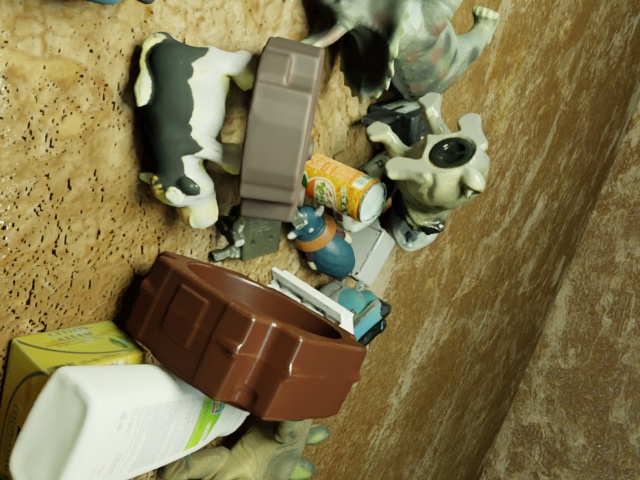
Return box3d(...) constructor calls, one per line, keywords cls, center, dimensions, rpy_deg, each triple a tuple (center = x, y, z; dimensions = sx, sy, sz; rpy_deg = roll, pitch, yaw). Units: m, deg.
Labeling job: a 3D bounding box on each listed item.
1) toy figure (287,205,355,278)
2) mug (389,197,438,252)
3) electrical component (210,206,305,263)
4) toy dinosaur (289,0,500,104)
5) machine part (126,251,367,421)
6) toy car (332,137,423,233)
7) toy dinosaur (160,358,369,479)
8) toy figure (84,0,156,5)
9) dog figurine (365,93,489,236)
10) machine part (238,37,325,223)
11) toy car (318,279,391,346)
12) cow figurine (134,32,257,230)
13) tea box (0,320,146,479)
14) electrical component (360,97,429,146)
box3d(cls="toy figure", center=(-0.002, 0.000, 0.701), dimensions=(0.064, 0.058, 0.154), rpy_deg=(-60, 142, -17))
box3d(cls="mug", center=(0.141, -0.033, 0.825), dimensions=(0.109, 0.081, 0.107), rpy_deg=(64, 18, -11))
box3d(cls="electrical component", center=(-0.069, -0.012, 0.603), dimensions=(0.102, 0.045, 0.078), rpy_deg=(-10, 120, -38))
box3d(cls="toy dinosaur", center=(0.121, -0.237, 0.661), dimensions=(0.192, 0.131, 0.404), rpy_deg=(-57, 153, 13))
box3d(cls="machine part", center=(-0.071, 0.096, 0.539), dimensions=(0.201, 0.201, 0.087), rpy_deg=(23, 92, -57))
box3d(cls="toy car", center=(0.090, -0.087, 0.765), dimensions=(0.202, 0.056, 0.073), rpy_deg=(-40, 140, -30))
box3d(cls="toy dinosaur", center=(-0.106, 0.320, 0.714), dimensions=(0.471, 0.105, 0.198), rpy_deg=(-42, 141, -1))
box3d(cls="toy figure", center=(-0.164, -0.190, 0.315), dimensions=(0.180, 0.089, 0.082), rpy_deg=(-2, 121, -56))
box3d(cls="dog figurine", center=(0.149, -0.056, 0.659), dimensions=(0.121, 0.172, 0.190), rpy_deg=(-22, 135, 4))
box3d(cls="machine part", center=(-0.034, -0.103, 0.511), dimensions=(0.179, 0.056, 0.179), rpy_deg=(-164, -96, -89))
box3d(cls="toy car", center=(0.035, 0.109, 0.778), dimensions=(0.109, 0.103, 0.161), rpy_deg=(-43, 163, -5))
box3d(cls="cow figurine", center=(-0.119, -0.088, 0.470), dimensions=(0.098, 0.068, 0.167), rpy_deg=(-4, 112, -46))
box3d(cls="tea box", center=(-0.231, 0.168, 0.491), dimensions=(0.098, 0.068, 0.169), rpy_deg=(-2, 114, -55))
box3d(cls="electrical component", center=(0.101, -0.154, 0.718), dimensions=(0.119, 0.075, 0.047), rpy_deg=(-35, 137, -42))
